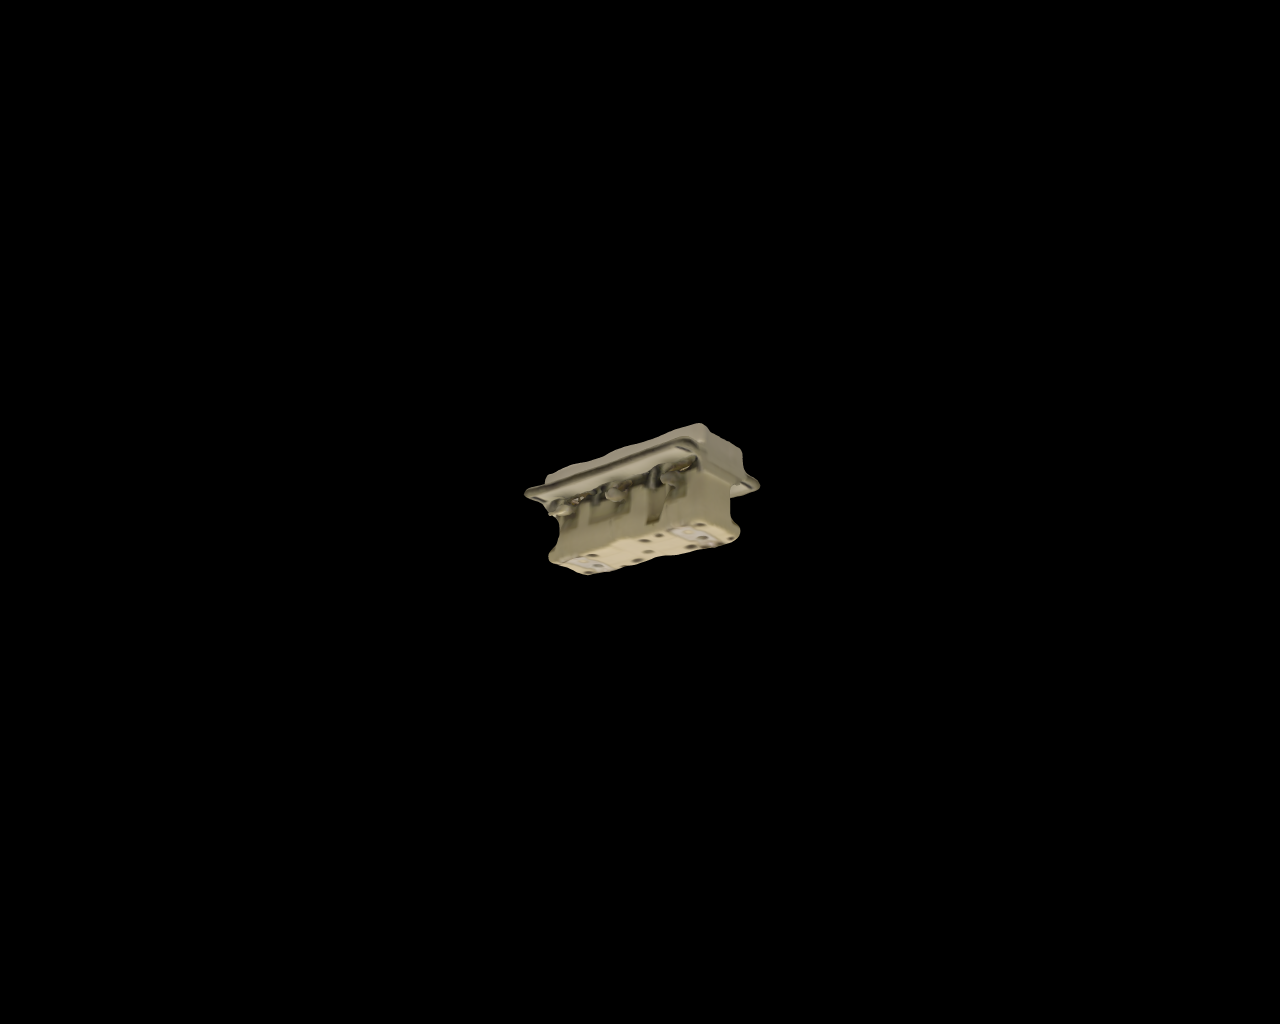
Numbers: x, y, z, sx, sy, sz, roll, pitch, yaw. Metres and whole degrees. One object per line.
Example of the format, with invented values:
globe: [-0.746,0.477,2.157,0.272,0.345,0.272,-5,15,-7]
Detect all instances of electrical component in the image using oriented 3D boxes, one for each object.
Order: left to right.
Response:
electrical component: [0.001,-0.003,0.650,0.121,0.063,0.078,-16,-27,34]
